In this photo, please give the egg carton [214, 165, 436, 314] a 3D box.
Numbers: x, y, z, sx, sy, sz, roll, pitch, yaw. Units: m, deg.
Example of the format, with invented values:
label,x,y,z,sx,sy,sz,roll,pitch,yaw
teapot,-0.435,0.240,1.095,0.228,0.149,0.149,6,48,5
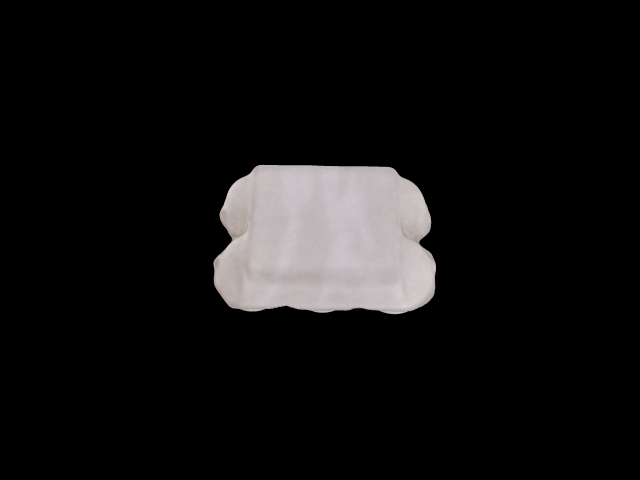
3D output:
label,x,y,z,sx,sy,sz,roll,pitch,yaw
egg carton,0.004,0.001,0.400,0.150,0.069,0.107,0,62,0
